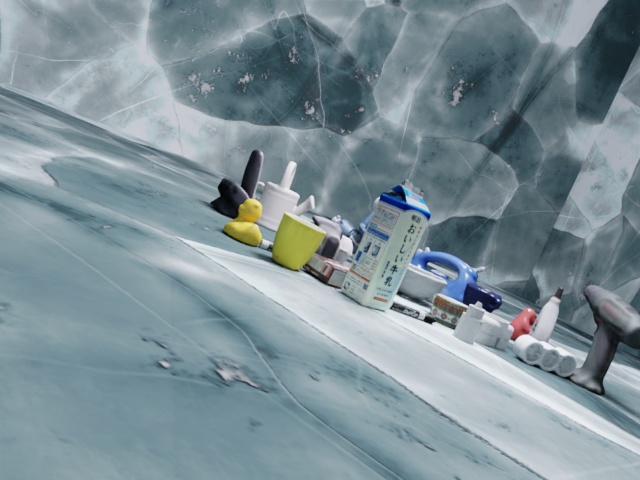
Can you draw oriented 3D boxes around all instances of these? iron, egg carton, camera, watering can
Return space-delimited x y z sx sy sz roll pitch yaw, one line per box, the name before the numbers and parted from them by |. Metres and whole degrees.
iron | 0.313 0.092 1.543 0.257 0.141 0.119 27 6 33
egg carton | 0.014 0.005 1.498 0.108 0.069 0.149 18 8 -46
camera | -0.026 -0.013 1.334 0.137 0.101 0.143 22 5 -16
watering can | -0.100 -0.121 1.583 0.173 0.194 0.100 22 6 -18

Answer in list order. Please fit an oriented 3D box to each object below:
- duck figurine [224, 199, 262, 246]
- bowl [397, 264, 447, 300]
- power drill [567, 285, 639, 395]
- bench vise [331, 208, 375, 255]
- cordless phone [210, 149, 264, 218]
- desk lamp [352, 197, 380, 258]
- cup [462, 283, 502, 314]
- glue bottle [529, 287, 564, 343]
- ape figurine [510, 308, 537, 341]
duck figurine | -0.147 -0.041 1.173 0.078 0.086 0.104 20 6 -31
bowl | 0.224 0.103 1.414 0.167 0.075 0.167 23 5 -2
power drill | 0.599 0.212 1.228 0.076 0.208 0.229 23 5 -9
bench vise | 0.130 -0.036 1.596 0.207 0.220 0.121 24 5 6
cordless phone | -0.199 -0.149 1.483 0.094 0.185 0.147 20 6 -36
desk lamp | 0.190 -0.019 1.724 0.118 0.213 0.202 20 6 -35
cup | 0.391 0.167 1.395 0.092 0.095 0.117 21 6 -23
glue bottle | 0.530 0.190 1.346 0.037 0.173 0.078 24 5 8
ape figurine | 0.524 0.219 1.468 0.076 0.092 0.078 23 5 -5
